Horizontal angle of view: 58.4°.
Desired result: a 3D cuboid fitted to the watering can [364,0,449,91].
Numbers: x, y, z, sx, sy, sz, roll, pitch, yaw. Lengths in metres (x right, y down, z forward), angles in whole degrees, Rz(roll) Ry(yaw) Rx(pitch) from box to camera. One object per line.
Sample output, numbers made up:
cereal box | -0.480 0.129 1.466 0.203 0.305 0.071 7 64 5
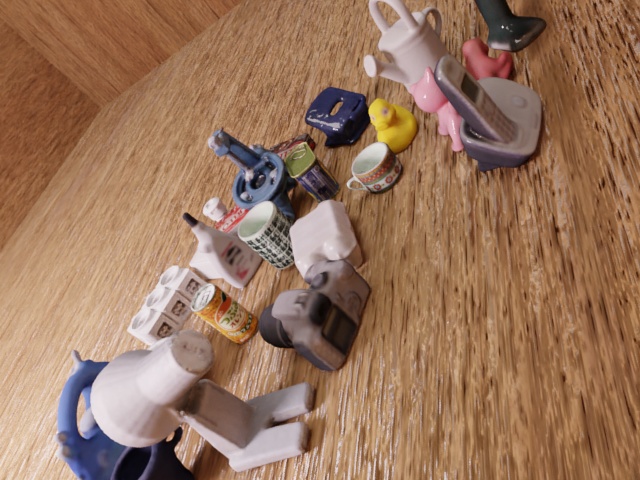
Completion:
watering can | 0.154 -0.365 1.049 0.100 0.195 0.173 -3 51 47

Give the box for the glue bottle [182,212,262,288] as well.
glue bottle | -0.181 0.010 1.021 0.037 0.174 0.078 -1 52 48

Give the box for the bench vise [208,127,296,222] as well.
bench vise | -0.140 -0.136 1.097 0.121 0.220 0.206 -44 32 1

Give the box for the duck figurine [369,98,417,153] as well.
duck figurine | 0.121 -0.215 1.016 0.077 0.086 0.104 -22 38 32

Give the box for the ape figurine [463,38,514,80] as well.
ape figurine | 0.265 -0.288 0.931 0.076 0.092 0.077 -54 33 -14

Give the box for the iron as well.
iron | -0.372 0.298 0.936 0.118 0.142 0.258 -35 33 16

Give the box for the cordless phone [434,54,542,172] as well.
cordless phone | 0.225 -0.198 0.783 0.094 0.185 0.147 -15 42 39

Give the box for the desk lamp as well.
desk lamp | -0.151 0.200 0.727 0.202 0.214 0.118 -26 36 28

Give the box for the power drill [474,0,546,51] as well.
power drill | 0.285 -0.420 0.948 0.075 0.209 0.229 -45 32 0

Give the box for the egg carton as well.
egg carton | 0.008 0.003 0.910 0.107 0.070 0.150 -36 33 14

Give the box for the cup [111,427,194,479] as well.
cup | -0.211 0.312 0.780 0.118 0.095 0.091 -52 32 -11

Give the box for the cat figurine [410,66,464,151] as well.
cat figurine | 0.194 -0.217 0.905 0.067 0.118 0.127 -38 32 11

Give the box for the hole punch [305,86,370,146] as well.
hole punch | 0.040 -0.254 1.149 0.100 0.091 0.109 4 56 51

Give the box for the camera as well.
camera | -0.022 0.099 0.804 0.136 0.101 0.143 -9 46 43

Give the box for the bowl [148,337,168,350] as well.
bowl | -0.253 0.246 0.925 0.167 0.075 0.167 -29 35 23
